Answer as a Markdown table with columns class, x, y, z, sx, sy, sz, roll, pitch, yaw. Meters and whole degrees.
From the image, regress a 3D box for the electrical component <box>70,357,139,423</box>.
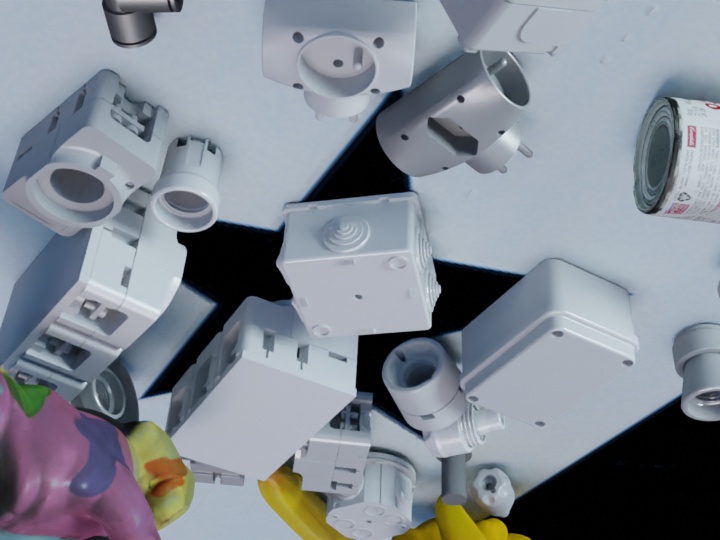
| class | x | y | z | sx | sy | sz | roll | pitch | yaw |
| --- | --- | --- | --- | --- | --- | --- | --- | --- | --- |
| electrical component | -0.213 | 0.100 | 0.799 | 0.064 | 0.099 | 0.099 | -20 | 135 | 18 |

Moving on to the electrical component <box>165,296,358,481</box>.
| class | x | y | z | sx | sy | sz | roll | pitch | yaw |
| --- | --- | --- | --- | --- | --- | --- | --- | --- | --- |
| electrical component | -0.076 | 0.088 | 0.801 | 0.089 | 0.061 | 0.150 | 21 | 138 | -21 |

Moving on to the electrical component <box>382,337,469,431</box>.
| class | x | y | z | sx | sy | sz | roll | pitch | yaw |
| --- | --- | --- | --- | --- | --- | --- | --- | --- | --- |
| electrical component | 0.048 | 0.083 | 0.792 | 0.055 | 0.055 | 0.047 | -14 | 134 | 20 |

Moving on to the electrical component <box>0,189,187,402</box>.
| class | x | y | z | sx | sy | sz | roll | pitch | yaw |
| --- | --- | --- | --- | --- | --- | --- | --- | --- | --- |
| electrical component | -0.179 | 0.020 | 0.703 | 0.062 | 0.089 | 0.150 | 27 | 135 | -26 |

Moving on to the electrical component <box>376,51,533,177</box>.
| class | x | y | z | sx | sy | sz | roll | pitch | yaw |
| --- | --- | --- | --- | --- | --- | --- | --- | --- | --- |
| electrical component | 0.063 | -0.079 | 0.600 | 0.079 | 0.043 | 0.077 | 33 | 132 | -32 |

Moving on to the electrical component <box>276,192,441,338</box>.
| class | x | y | z | sx | sy | sz | roll | pitch | yaw |
| --- | --- | --- | --- | --- | --- | --- | --- | --- | --- |
| electrical component | 0.000 | 0.000 | 0.698 | 0.100 | 0.048 | 0.099 | -5 | 140 | 10 |

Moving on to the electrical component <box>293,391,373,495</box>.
| class | x | y | z | sx | sy | sz | roll | pitch | yaw |
| --- | --- | --- | --- | --- | --- | --- | --- | --- | --- |
| electrical component | -0.024 | 0.138 | 0.867 | 0.056 | 0.050 | 0.089 | 6 | 141 | -4 |

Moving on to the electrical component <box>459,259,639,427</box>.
| class | x | y | z | sx | sy | sz | roll | pitch | yaw |
| --- | --- | --- | --- | --- | --- | --- | --- | --- | --- |
| electrical component | 0.129 | 0.054 | 0.747 | 0.078 | 0.057 | 0.113 | 22 | 137 | -22 |

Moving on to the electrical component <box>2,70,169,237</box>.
| class | x | y | z | sx | sy | sz | roll | pitch | yaw |
| --- | --- | --- | --- | --- | --- | --- | --- | --- | --- |
| electrical component | -0.161 | -0.063 | 0.627 | 0.089 | 0.055 | 0.050 | -29 | 131 | 33 |

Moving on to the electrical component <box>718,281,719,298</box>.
| class | x | y | z | sx | sy | sz | roll | pitch | yaw |
| --- | --- | --- | --- | --- | --- | --- | --- | --- | --- |
| electrical component | 0.251 | -0.007 | 0.677 | 0.044 | 0.044 | 0.065 | -3 | 136 | 8 |

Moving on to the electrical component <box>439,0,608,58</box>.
| class | x | y | z | sx | sy | sz | roll | pitch | yaw |
| --- | --- | --- | --- | --- | --- | --- | --- | --- | --- |
| electrical component | 0.065 | -0.151 | 0.479 | 0.062 | 0.096 | 0.061 | -6 | 151 | -38 |

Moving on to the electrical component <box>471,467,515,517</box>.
| class | x | y | z | sx | sy | sz | roll | pitch | yaw |
| --- | --- | --- | --- | --- | --- | --- | --- | --- | --- |
| electrical component | 0.119 | 0.200 | 0.945 | 0.035 | 0.035 | 0.061 | -10 | 141 | 16 |

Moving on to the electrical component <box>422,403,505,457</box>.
| class | x | y | z | sx | sy | sz | roll | pitch | yaw |
| --- | --- | --- | --- | --- | --- | --- | --- | --- | --- |
| electrical component | 0.082 | 0.122 | 0.846 | 0.062 | 0.043 | 0.043 | -14 | 138 | 19 |

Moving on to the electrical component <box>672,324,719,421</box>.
| class | x | y | z | sx | sy | sz | roll | pitch | yaw |
| --- | --- | --- | --- | --- | --- | --- | --- | --- | --- |
| electrical component | 0.247 | 0.072 | 0.762 | 0.045 | 0.055 | 0.045 | 2 | 141 | 2 |

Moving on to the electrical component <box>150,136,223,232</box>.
| class | x | y | z | sx | sy | sz | roll | pitch | yaw |
| --- | --- | --- | --- | --- | --- | --- | --- | --- | --- |
| electrical component | -0.102 | -0.052 | 0.643 | 0.040 | 0.046 | 0.040 | 2 | 141 | 2 |

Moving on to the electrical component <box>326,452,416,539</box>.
| class | x | y | z | sx | sy | sz | roll | pitch | yaw |
| --- | --- | --- | --- | --- | --- | --- | --- | --- | --- |
| electrical component | 0.008 | 0.196 | 0.935 | 0.080 | 0.051 | 0.080 | 2 | 141 | 2 |

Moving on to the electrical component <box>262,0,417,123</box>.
| class | x | y | z | sx | sy | sz | roll | pitch | yaw |
| --- | --- | --- | --- | --- | --- | --- | --- | --- | --- |
| electrical component | -0.011 | -0.108 | 0.570 | 0.077 | 0.044 | 0.079 | 4 | 142 | -1 |

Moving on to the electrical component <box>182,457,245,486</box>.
| class | x | y | z | sx | sy | sz | roll | pitch | yaw |
| --- | --- | --- | --- | --- | --- | --- | --- | --- | --- |
| electrical component | -0.117 | 0.151 | 0.895 | 0.066 | 0.048 | 0.055 | 6 | 148 | -2 |
